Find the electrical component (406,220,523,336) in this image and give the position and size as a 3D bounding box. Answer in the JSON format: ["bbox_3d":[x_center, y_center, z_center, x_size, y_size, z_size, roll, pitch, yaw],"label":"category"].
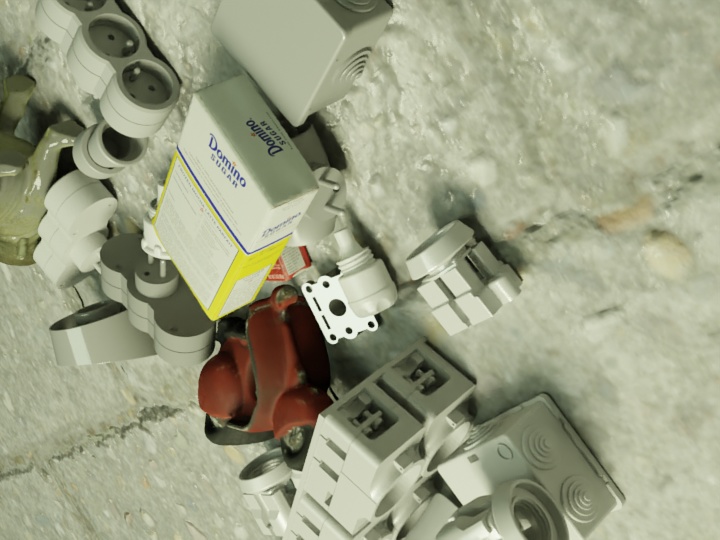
[{"bbox_3d":[0.061,0.003,0.665,0.055,0.048,0.066,51,143,-5],"label":"electrical component"}]

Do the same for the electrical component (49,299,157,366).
[{"bbox_3d":[-0.234,0.063,0.995,0.099,0.099,0.064,-3,107,49],"label":"electrical component"}]

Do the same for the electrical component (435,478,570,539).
[{"bbox_3d":[0.088,0.161,0.647,0.057,0.078,0.058,-40,86,33],"label":"electrical component"}]

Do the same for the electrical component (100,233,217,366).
[{"bbox_3d":[-0.172,0.012,0.912,0.138,0.052,0.073,43,142,30],"label":"electrical component"}]

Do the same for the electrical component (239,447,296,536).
[{"bbox_3d":[-0.070,0.191,0.935,0.078,0.058,0.057,-13,109,51],"label":"electrical component"}]

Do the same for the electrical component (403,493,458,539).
[{"bbox_3d":[0.075,0.215,0.777,0.099,0.064,0.099,42,178,2],"label":"electrical component"}]

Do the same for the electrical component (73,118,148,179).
[{"bbox_3d":[-0.207,-0.101,0.885,0.055,0.045,0.045,-14,105,52],"label":"electrical component"}]

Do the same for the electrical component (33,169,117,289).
[{"bbox_3d":[-0.252,-0.023,0.984,0.073,0.052,0.138,48,142,12],"label":"electrical component"}]

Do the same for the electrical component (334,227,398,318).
[{"bbox_3d":[0.000,0.000,0.738,0.035,0.035,0.061,-17,100,52],"label":"electrical component"}]

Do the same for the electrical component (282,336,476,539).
[{"bbox_3d":[0.012,0.150,0.774,0.060,0.105,0.186,39,140,21],"label":"electrical component"}]

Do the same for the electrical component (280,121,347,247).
[{"bbox_3d":[-0.035,-0.055,0.724,0.079,0.043,0.077,23,133,50],"label":"electrical component"}]

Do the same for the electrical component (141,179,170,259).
[{"bbox_3d":[-0.154,-0.043,0.870,0.048,0.048,0.062,26,126,34],"label":"electrical component"}]

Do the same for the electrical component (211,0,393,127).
[{"bbox_3d":[-0.036,-0.152,0.656,0.099,0.048,0.099,49,142,10],"label":"electrical component"}]

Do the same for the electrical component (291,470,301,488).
[{"bbox_3d":[-0.042,0.153,0.892,0.040,0.040,0.046,-7,105,50],"label":"electrical component"}]

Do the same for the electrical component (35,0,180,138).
[{"bbox_3d":[-0.200,-0.159,0.829,0.138,0.052,0.074,54,143,4],"label":"electrical component"}]

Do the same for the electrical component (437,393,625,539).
[{"bbox_3d":[0.109,0.141,0.707,0.099,0.048,0.100,54,142,3],"label":"electrical component"}]
